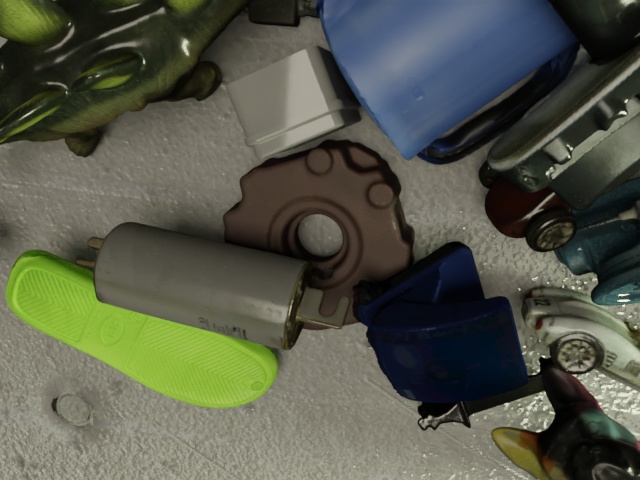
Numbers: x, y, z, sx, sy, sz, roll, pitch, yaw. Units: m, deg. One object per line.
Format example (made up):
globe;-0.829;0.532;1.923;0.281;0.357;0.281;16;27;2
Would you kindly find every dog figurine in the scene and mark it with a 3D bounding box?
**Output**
dog figurine;0.256;0.203;0.452;0.219;0.191;0.108;40;96;14

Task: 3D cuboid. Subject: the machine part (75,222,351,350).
machine part;-0.096;0.038;0.455;0.243;0.079;0.079;13;109;10

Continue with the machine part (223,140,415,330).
machine part;-0.001;-0.001;0.489;0.180;0.056;0.179;4;108;11

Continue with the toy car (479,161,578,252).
toy car;0.212;-0.077;0.405;0.053;0.089;0.202;26;118;-37

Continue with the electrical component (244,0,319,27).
electrical component;-0.037;-0.214;0.450;0.094;0.021;0.063;7;108;10

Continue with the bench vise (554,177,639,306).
bench vise;0.297;0.023;0.378;0.224;0.128;0.240;-18;66;23

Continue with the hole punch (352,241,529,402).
hole punch;0.102;0.082;0.444;0.116;0.092;0.142;-29;130;-1

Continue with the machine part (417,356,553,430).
machine part;0.157;0.144;0.497;0.139;0.084;0.039;-19;75;7

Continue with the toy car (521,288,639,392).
toy car;0.268;0.098;0.455;0.202;0.073;0.056;26;113;3

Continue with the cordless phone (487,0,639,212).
cordless phone;0.141;-0.103;0.313;0.146;0.184;0.089;-42;50;27

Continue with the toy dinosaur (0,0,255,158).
toy dinosaur;-0.148;-0.143;0.402;0.471;0.198;0.105;-28;103;19
